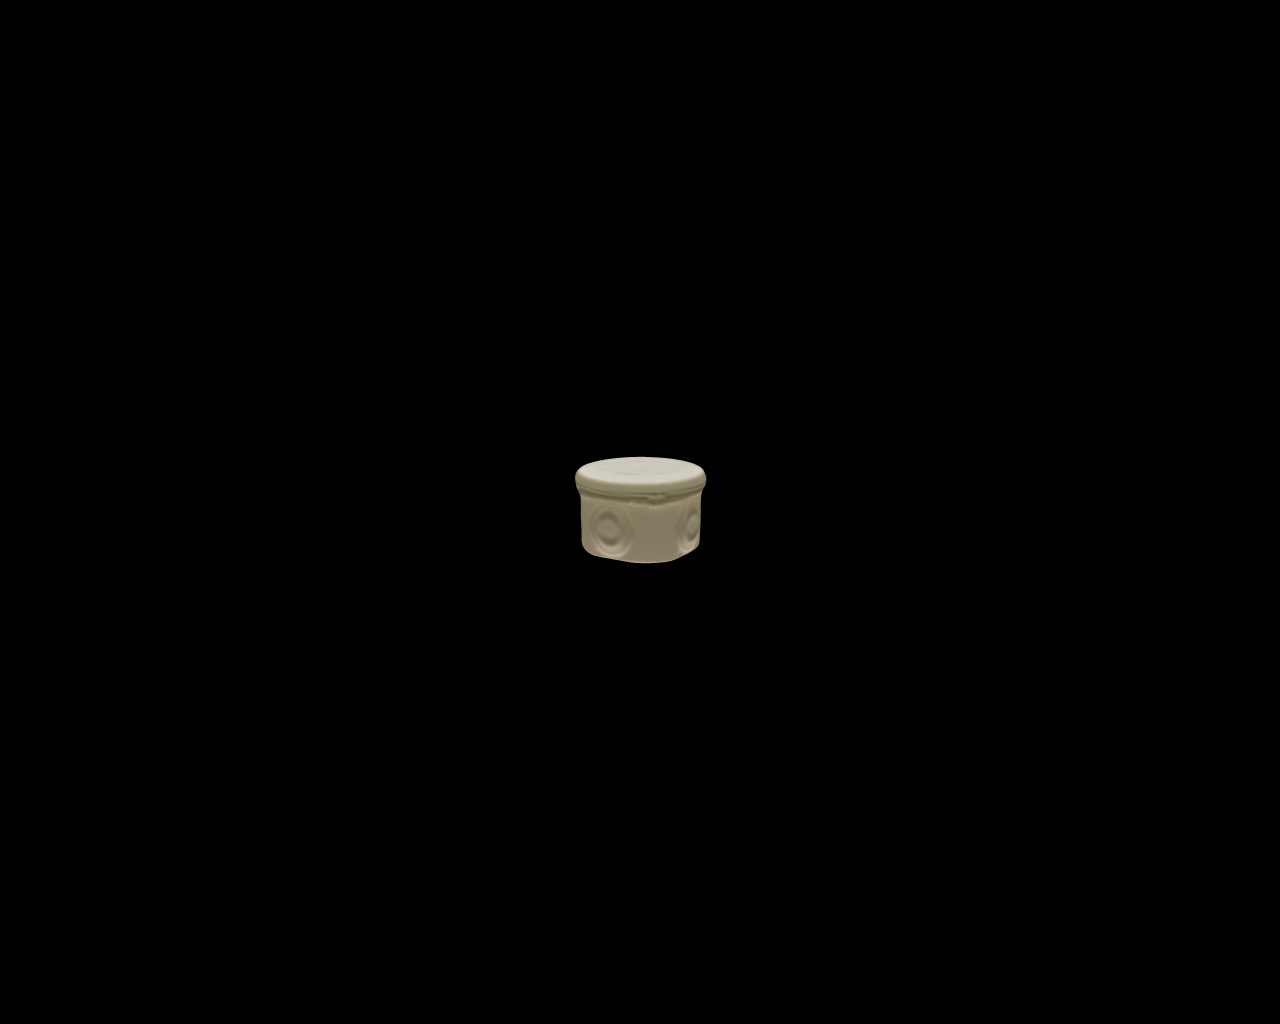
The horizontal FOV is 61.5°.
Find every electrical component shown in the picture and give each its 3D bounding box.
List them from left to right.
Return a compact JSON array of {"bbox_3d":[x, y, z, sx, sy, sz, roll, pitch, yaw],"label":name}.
[{"bbox_3d":[0.001,-0.003,0.650,0.080,0.051,0.080,0,14,0],"label":"electrical component"}]
